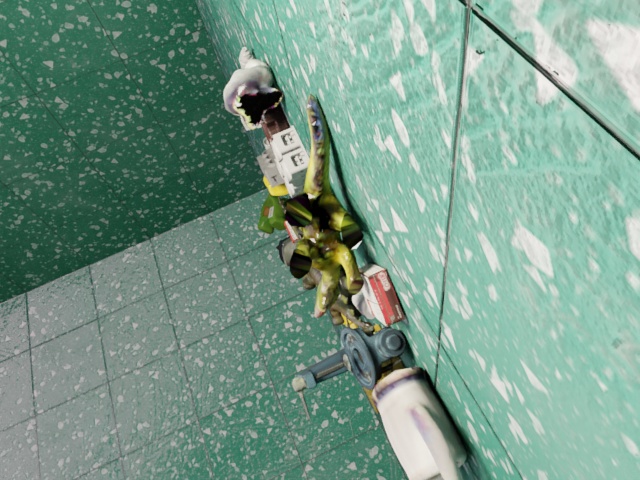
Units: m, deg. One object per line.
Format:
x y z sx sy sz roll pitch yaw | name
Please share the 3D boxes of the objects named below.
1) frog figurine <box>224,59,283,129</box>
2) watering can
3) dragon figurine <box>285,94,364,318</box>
-0.155 -0.340 1.146 0.163 0.122 0.134 -107 33 -43 | frog figurine
0.176 0.345 0.875 0.340 0.104 0.229 74 171 -59 | watering can
0.003 -0.046 0.912 0.245 0.122 0.406 -103 11 -78 | dragon figurine
